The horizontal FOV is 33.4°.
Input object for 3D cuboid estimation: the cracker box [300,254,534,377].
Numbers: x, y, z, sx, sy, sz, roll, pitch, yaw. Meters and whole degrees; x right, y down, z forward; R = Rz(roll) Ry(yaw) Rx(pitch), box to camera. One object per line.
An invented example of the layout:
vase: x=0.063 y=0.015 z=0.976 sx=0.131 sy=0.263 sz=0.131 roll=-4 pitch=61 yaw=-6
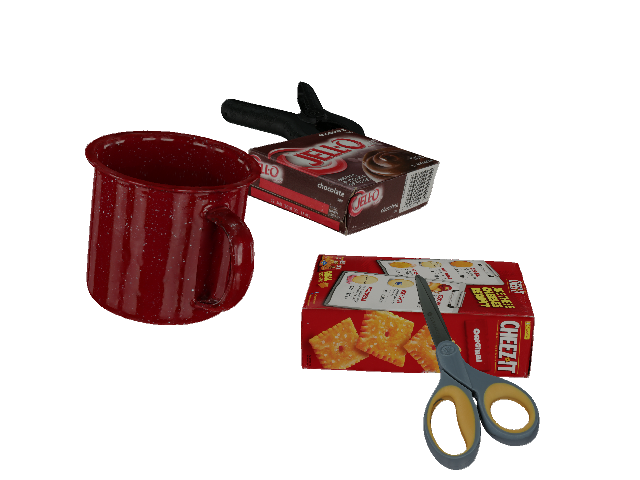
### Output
cracker box: x=0.094 y=0.073 z=1.056 sx=0.214 sy=0.072 sz=0.164 roll=3 pitch=17 yaw=5

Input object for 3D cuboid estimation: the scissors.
scissors: x=0.122 y=0.096 z=0.851 sx=0.096 sy=0.016 sz=0.201 roll=-2 pitch=42 yaw=9

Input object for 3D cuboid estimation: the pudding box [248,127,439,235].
pudding box: x=0.016 y=-0.044 z=0.748 sx=0.090 sy=0.039 sz=0.113 roll=24 pitch=24 yaw=30

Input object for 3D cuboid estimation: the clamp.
clamp: x=-0.021 y=-0.118 z=1.109 sx=0.120 sy=0.039 sz=0.172 roll=-19 pitch=37 yaw=-27

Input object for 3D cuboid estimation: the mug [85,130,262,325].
mug: x=-0.075 y=-0.002 z=0.571 sx=0.093 sy=0.081 sz=0.117 roll=-12 pitch=30 yaw=-43
